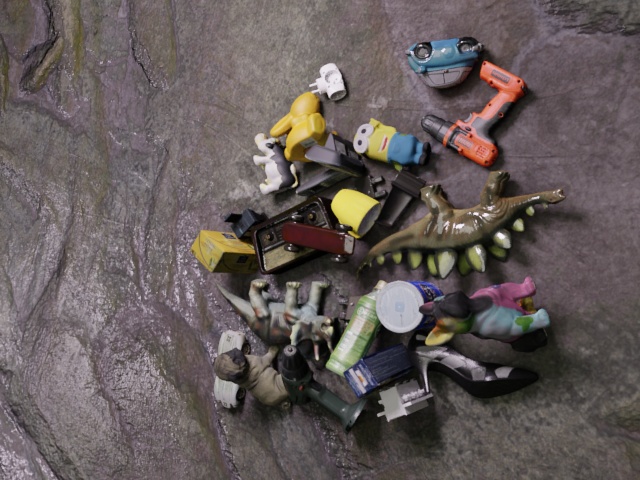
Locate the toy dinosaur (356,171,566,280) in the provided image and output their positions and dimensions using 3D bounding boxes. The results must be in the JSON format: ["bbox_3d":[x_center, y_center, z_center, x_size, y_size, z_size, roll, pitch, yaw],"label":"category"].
[{"bbox_3d":[0.266,-0.019,1.115,0.472,0.105,0.198,-14,82,35],"label":"toy dinosaur"}]

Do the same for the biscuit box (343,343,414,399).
[{"bbox_3d":[0.129,0.267,1.111,0.059,0.202,0.063,-43,68,24],"label":"biscuit box"}]

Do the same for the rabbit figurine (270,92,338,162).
[{"bbox_3d":[-0.035,-0.279,1.325,0.162,0.121,0.173,-22,61,37],"label":"rabbit figurine"}]

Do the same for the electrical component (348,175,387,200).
[{"bbox_3d":[0.110,-0.115,1.260,0.094,0.021,0.063,-17,78,28],"label":"electrical component"}]

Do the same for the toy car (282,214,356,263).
[{"bbox_3d":[-0.003,-0.004,1.217,0.202,0.053,0.089,11,94,34],"label":"toy car"}]

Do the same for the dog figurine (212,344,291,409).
[{"bbox_3d":[-0.158,0.339,1.285,0.172,0.190,0.121,44,108,24],"label":"dog figurine"}]

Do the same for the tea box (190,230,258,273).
[{"bbox_3d":[-0.231,0.032,1.366,0.098,0.169,0.068,40,107,25],"label":"tea box"}]

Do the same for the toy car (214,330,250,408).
[{"bbox_3d":[-0.233,0.337,1.406,0.074,0.056,0.201,6,88,31],"label":"toy car"}]

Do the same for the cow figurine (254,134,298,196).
[{"bbox_3d":[-0.114,-0.202,1.374,0.098,0.068,0.167,-16,81,23],"label":"cow figurine"}]

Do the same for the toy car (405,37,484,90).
[{"bbox_3d":[0.267,-0.377,1.152,0.162,0.109,0.102,2,110,20],"label":"toy car"}]

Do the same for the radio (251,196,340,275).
[{"bbox_3d":[-0.055,-0.010,1.318,0.230,0.073,0.131,-24,76,25],"label":"radio"}]

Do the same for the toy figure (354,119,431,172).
[{"bbox_3d":[0.159,-0.204,1.206,0.180,0.089,0.082,18,67,21],"label":"toy figure"}]

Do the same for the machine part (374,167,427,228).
[{"bbox_3d":[0.173,-0.087,1.190,0.138,0.084,0.039,-57,19,16],"label":"machine part"}]

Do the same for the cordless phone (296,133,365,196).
[{"bbox_3d":[-0.002,-0.160,1.259,0.184,0.146,0.089,-28,71,28],"label":"cordless phone"}]

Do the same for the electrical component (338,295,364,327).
[{"bbox_3d":[0.090,0.170,1.238,0.102,0.045,0.078,-11,52,27],"label":"electrical component"}]

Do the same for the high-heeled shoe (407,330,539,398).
[{"bbox_3d":[0.306,0.242,1.104,0.249,0.086,0.145,-7,50,13],"label":"high-heeled shoe"}]

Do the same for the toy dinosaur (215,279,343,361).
[{"bbox_3d":[-0.098,0.192,1.310,0.405,0.131,0.192,-2,85,37],"label":"toy dinosaur"}]

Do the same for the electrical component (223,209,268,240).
[{"bbox_3d":[-0.190,-0.041,1.377,0.075,0.119,0.048,-43,66,18],"label":"electrical component"}]

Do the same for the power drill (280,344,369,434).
[{"bbox_3d":[0.000,0.337,1.198,0.207,0.231,0.086,25,56,13],"label":"power drill"}]

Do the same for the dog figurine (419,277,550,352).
[{"bbox_3d":[0.302,0.151,1.004,0.219,0.191,0.108,-12,54,11],"label":"dog figurine"}]
